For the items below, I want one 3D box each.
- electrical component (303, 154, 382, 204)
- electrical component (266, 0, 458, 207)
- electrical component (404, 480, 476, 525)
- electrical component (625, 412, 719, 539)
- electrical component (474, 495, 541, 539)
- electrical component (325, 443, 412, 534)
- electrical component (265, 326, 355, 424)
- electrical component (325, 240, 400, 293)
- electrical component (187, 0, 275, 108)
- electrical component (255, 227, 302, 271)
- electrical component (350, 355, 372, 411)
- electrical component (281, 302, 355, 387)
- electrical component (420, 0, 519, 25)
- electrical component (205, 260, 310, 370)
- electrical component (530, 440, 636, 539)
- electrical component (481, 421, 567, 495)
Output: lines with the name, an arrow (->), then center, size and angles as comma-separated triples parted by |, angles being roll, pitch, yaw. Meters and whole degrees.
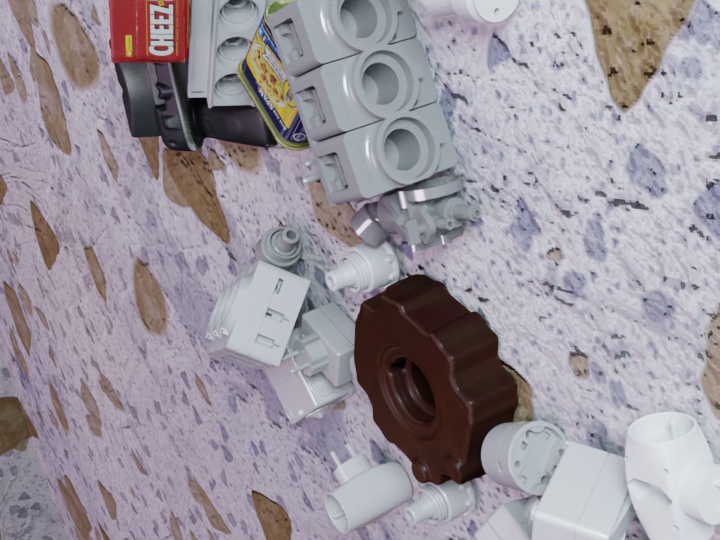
electrical component -> -0.013, -0.090, 0.875 | 0.047, 0.077, 0.065 | 49, 147, 30
electrical component -> 0.005, -0.134, 0.798 | 0.062, 0.089, 0.150 | -6, 105, 61
electrical component -> 0.069, 0.206, 0.961 | 0.048, 0.062, 0.048 | 40, 141, 41
electrical component -> 0.212, 0.138, 0.683 | 0.079, 0.043, 0.077 | 11, 119, 58
electrical component -> 0.141, 0.195, 0.834 | 0.047, 0.066, 0.076 | 51, 119, 29
electrical component -> -0.001, 0.210, 1.070 | 0.079, 0.077, 0.044 | 57, 150, 20
electrical component -> -0.058, 0.108, 1.127 | 0.099, 0.048, 0.100 | 63, 152, 9
electrical component -> 0.000, 0.000, 0.932 | 0.048, 0.062, 0.048 | 40, 142, 41
electrical component -> -0.117, -0.215, 0.977 | 0.121, 0.079, 0.063 | 103, 158, -47
electrical component -> -0.078, -0.023, 1.073 | 0.043, 0.043, 0.062 | 62, 151, 10
electrical component -> 0.011, 0.107, 1.021 | 0.035, 0.035, 0.061 | 27, 134, 51
electrical component -> -0.040, 0.079, 1.043 | 0.066, 0.077, 0.047 | 45, 145, 36
electrical component -> 0.071, -0.184, 0.695 | 0.055, 0.045, 0.045 | 28, 133, 50
electrical component -> -0.109, 0.047, 1.083 | 0.150, 0.062, 0.089 | 157, 134, -73
electrical component -> 0.162, 0.170, 0.755 | 0.061, 0.096, 0.061 | 15, 127, 23
electrical component -> 0.126, 0.143, 0.827 | 0.047, 0.055, 0.055 | -14, 98, 66
